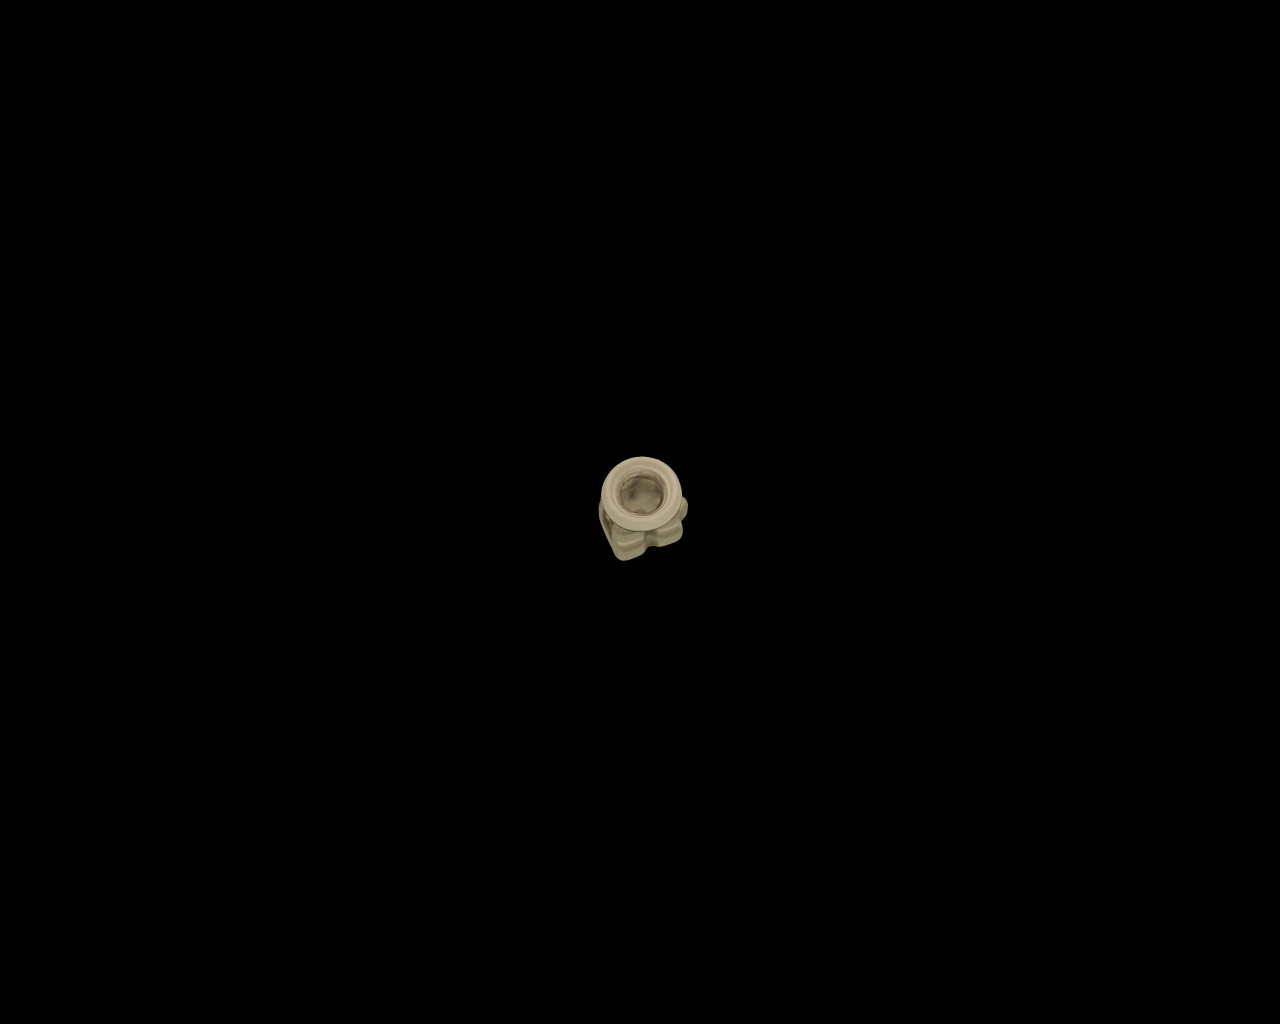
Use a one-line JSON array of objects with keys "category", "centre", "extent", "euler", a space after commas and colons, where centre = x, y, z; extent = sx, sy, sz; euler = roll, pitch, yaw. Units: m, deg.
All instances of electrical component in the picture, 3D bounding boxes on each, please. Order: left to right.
[{"category": "electrical component", "centre": [0.001, -0.003, 0.650], "extent": [0.066, 0.048, 0.055], "euler": [-22, -24, -10]}]
